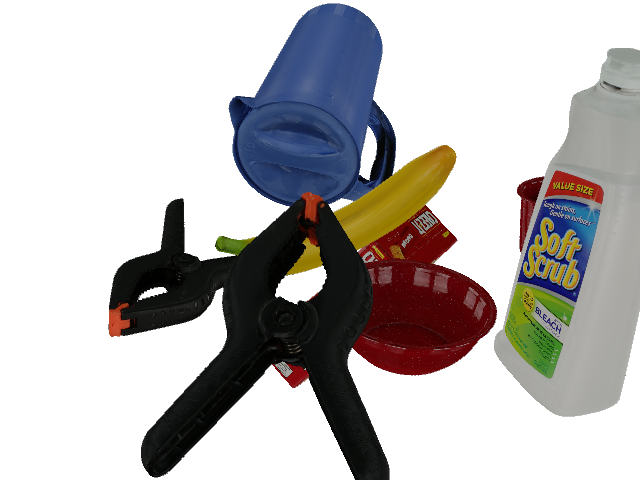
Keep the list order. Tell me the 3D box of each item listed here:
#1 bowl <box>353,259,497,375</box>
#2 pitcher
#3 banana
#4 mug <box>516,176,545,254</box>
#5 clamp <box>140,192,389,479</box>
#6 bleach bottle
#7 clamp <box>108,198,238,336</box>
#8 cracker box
[{"bbox_3d":[0.083,0.080,1.012,0.162,0.055,0.162,3,28,-2],"label":"bowl"},{"bbox_3d":[0.006,-0.151,1.163,0.145,0.149,0.242,-3,39,17],"label":"pitcher"},{"bbox_3d":[0.020,-0.015,0.838,0.198,0.037,0.069,-24,-23,6],"label":"banana"},{"bbox_3d":[0.281,-0.024,1.242,0.093,0.081,0.117,20,33,40],"label":"mug"},{"bbox_3d":[-0.007,0.055,0.543,0.120,0.171,0.039,16,-28,9],"label":"clamp"},{"bbox_3d":[0.178,-0.008,0.715,0.068,0.251,0.103,-9,33,-20],"label":"bleach bottle"},{"bbox_3d":[-0.135,0.026,1.009,0.165,0.036,0.209,25,37,29],"label":"clamp"},{"bbox_3d":[0.044,0.062,1.259,0.214,0.072,0.164,-45,-5,30],"label":"cracker box"}]
